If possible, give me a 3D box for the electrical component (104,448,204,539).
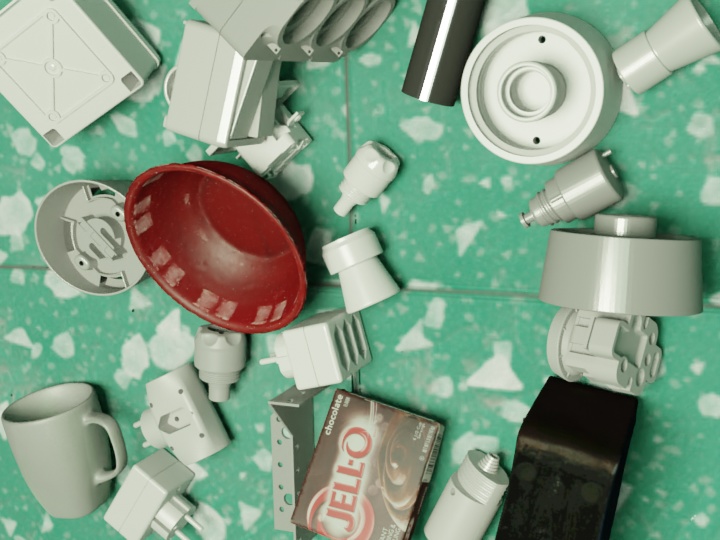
[{"bbox_3d":[-0.170,0.208,0.935,0.077,0.047,0.065,37,112,12],"label":"electrical component"}]

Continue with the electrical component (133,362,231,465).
[{"bbox_3d":[-0.160,0.128,0.917,0.079,0.043,0.077,-26,90,24],"label":"electrical component"}]

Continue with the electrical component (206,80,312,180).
[{"bbox_3d":[-0.076,-0.108,0.836,0.081,0.042,0.063,-41,83,24],"label":"electrical component"}]

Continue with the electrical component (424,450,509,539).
[{"bbox_3d":[0.085,0.175,0.824,0.043,0.043,0.081,30,109,15],"label":"electrical component"}]

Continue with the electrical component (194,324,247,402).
[{"bbox_3d":[-0.116,0.077,0.889,0.043,0.043,0.062,9,105,21],"label":"electrical component"}]

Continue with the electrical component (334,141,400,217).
[{"bbox_3d":[0.001,-0.066,0.817,0.035,0.035,0.061,43,115,10],"label":"electrical component"}]

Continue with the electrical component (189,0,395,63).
[{"bbox_3d":[-0.034,-0.193,0.743,0.061,0.150,0.089,47,113,9],"label":"electrical component"}]

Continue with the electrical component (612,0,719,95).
[{"bbox_3d":[0.202,-0.147,0.715,0.065,0.044,0.044,-33,87,29],"label":"electrical component"}]

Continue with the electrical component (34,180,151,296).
[{"bbox_3d":[-0.212,-0.029,0.897,0.099,0.064,0.099,5,102,22],"label":"electrical component"}]

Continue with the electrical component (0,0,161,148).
[{"bbox_3d":[-0.238,-0.173,0.862,0.109,0.056,0.108,-29,116,24],"label":"electrical component"}]

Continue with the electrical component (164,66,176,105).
[{"bbox_3d":[-0.126,-0.143,0.848,0.040,0.046,0.040,4,102,22],"label":"electrical component"}]

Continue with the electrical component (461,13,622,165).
[{"bbox_3d":[0.122,-0.123,0.741,0.108,0.060,0.108,4,102,22],"label":"electrical component"}]

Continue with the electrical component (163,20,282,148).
[{"bbox_3d":[-0.093,-0.140,0.779,0.061,0.062,0.096,20,106,19],"label":"electrical component"}]

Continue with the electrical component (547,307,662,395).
[{"bbox_3d":[0.168,0.053,0.753,0.057,0.078,0.058,9,77,40],"label":"electrical component"}]

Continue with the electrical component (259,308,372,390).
[{"bbox_3d":[-0.041,0.063,0.843,0.077,0.066,0.047,-13,95,24],"label":"electrical component"}]

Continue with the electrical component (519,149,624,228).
[{"bbox_3d":[0.148,-0.053,0.755,0.078,0.040,0.040,-30,88,25],"label":"electrical component"}]

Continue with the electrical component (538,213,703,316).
[{"bbox_3d":[0.176,-0.007,0.719,0.108,0.108,0.060,5,96,22],"label":"electrical component"}]

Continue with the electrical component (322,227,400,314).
[{"bbox_3d":[0.000,0.000,0.825,0.045,0.045,0.055,-24,90,25],"label":"electrical component"}]
